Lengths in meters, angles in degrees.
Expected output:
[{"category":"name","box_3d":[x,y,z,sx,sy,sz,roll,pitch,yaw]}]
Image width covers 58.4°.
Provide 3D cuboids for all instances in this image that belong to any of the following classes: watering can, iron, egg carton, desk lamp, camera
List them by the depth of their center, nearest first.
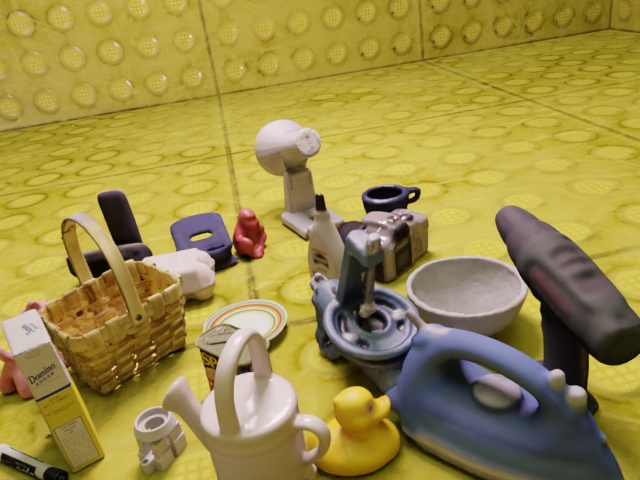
[{"category":"watering can","box_3d":[-0.077,0.179,0.579,0.173,0.194,0.101,-8,26,1]},{"category":"iron","box_3d":[0.191,0.162,0.596,0.257,0.142,0.119,14,34,38]},{"category":"egg carton","box_3d":[-0.256,0.070,1.000,0.150,0.069,0.107,-11,26,-7]},{"category":"camera","box_3d":[0.104,-0.009,1.018,0.136,0.101,0.143,14,33,38]},{"category":"desk lamp","box_3d":[-0.043,-0.140,1.202,0.118,0.214,0.202,-20,28,-23]}]

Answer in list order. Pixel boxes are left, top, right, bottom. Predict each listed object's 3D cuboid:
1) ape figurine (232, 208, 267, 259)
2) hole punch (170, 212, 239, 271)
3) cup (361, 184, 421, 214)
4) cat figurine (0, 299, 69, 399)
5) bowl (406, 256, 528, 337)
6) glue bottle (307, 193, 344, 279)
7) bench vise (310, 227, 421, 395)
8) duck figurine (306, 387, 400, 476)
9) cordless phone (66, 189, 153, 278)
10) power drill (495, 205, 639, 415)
[{"category":"ape figurine","box_3d":[-0.139,-0.018,1.119,0.075,0.092,0.078,14,34,38]},{"category":"hole punch","box_3d":[-0.222,0.006,1.096,0.109,0.091,0.100,-17,27,-18]},{"category":"cup","box_3d":[0.141,-0.053,1.105,0.118,0.095,0.091,-14,26,-11]},{"category":"cat figurine","box_3d":[-0.421,0.145,0.837,0.067,0.118,0.128,1,27,18]},{"category":"bowl","box_3d":[0.208,0.091,0.813,0.167,0.075,0.167,-7,26,3]},{"category":"glue bottle","box_3d":[0.009,0.003,0.938,0.077,0.173,0.037,15,34,39]},{"category":"bench vise","box_3d":[0.035,0.077,0.725,0.206,0.220,0.122,16,35,40]},{"category":"duck figurine","box_3d":[0.034,0.201,0.626,0.104,0.086,0.077,-11,26,-6]},{"category":"cordless phone","box_3d":[-0.398,-0.003,1.056,0.147,0.185,0.094,-12,26,-7]},{"category":"power drill","box_3d":[0.261,0.091,0.645,0.076,0.209,0.229,-13,26,-10]}]
